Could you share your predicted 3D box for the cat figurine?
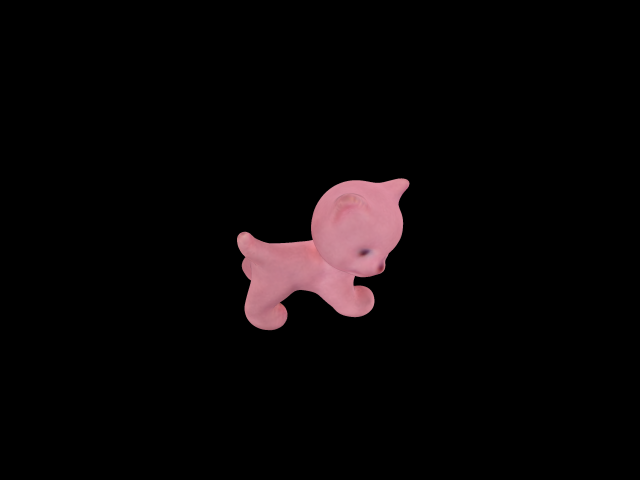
[{"bbox_3d":[0.004,0.001,0.400,0.128,0.118,0.067,-9,54,-7],"label":"cat figurine"}]
